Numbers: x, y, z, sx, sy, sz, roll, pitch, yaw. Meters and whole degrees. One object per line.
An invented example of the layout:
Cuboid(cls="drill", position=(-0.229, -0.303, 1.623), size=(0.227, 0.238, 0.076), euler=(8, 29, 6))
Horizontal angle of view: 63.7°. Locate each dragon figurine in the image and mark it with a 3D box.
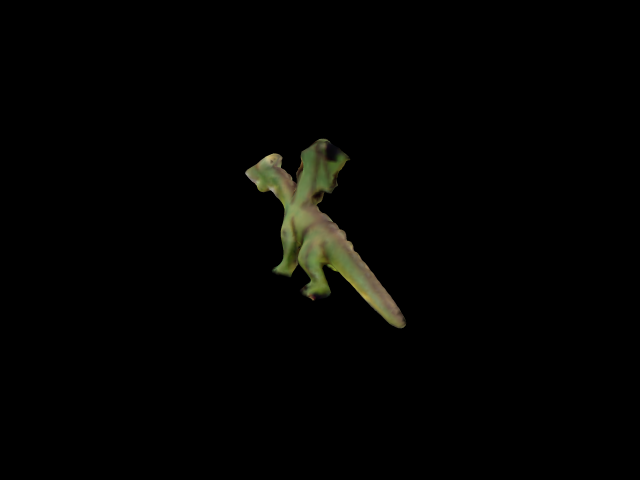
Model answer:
Cuboid(cls="dragon figurine", position=(0.003, -0.043, 0.850), size=(0.123, 0.238, 0.414), euler=(-18, 29, -36))
